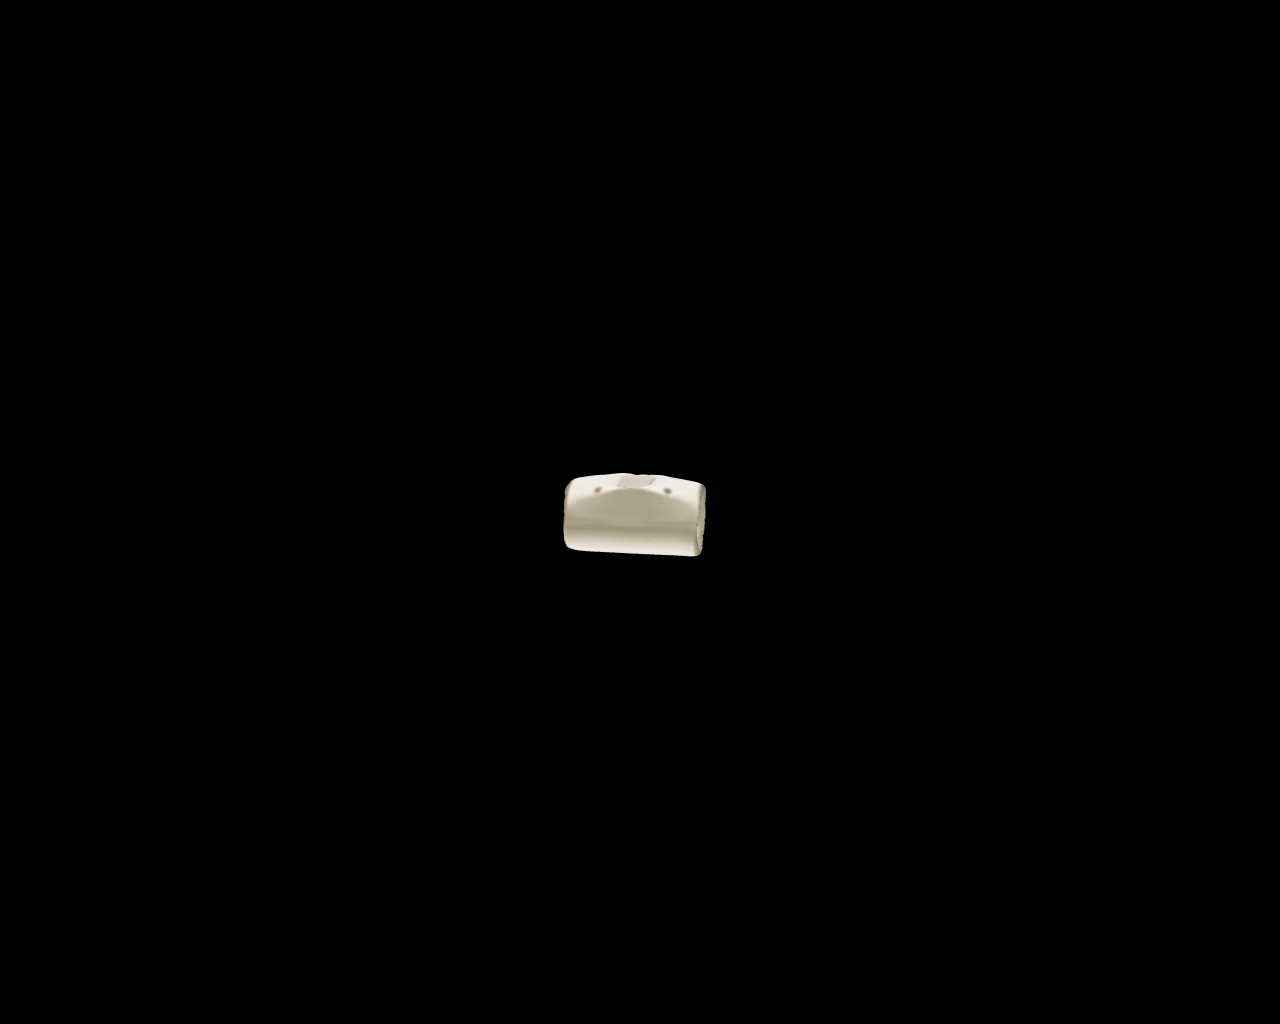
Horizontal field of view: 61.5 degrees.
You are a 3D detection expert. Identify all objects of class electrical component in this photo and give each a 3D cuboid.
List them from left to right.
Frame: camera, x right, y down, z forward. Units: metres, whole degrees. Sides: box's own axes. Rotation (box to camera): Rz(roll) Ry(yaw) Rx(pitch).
[{"bbox_3d":[0.001,-0.003,0.650,0.077,0.043,0.079,3,16,9],"label":"electrical component"}]
